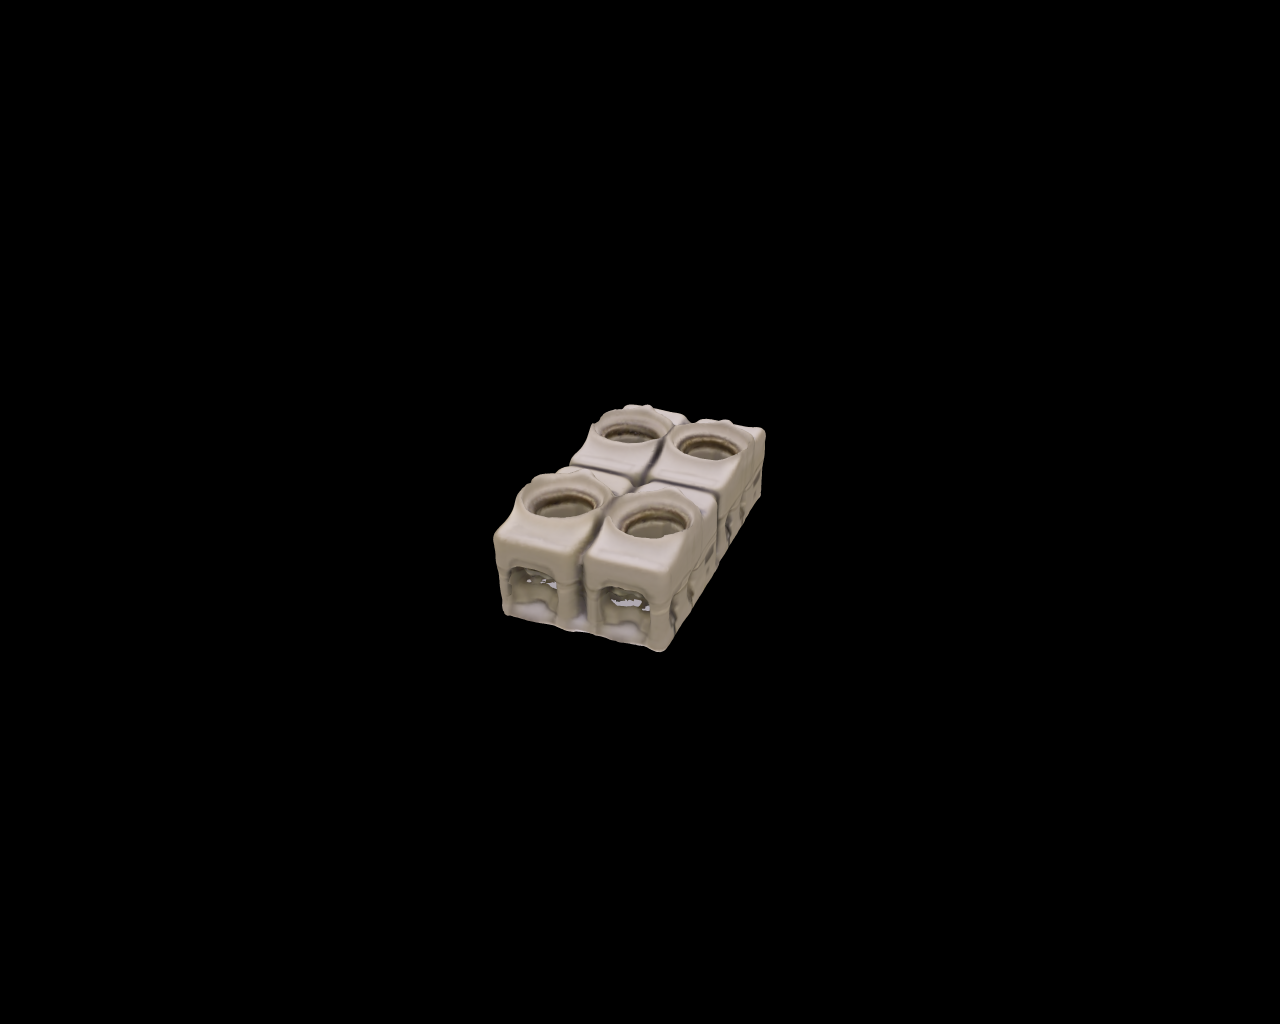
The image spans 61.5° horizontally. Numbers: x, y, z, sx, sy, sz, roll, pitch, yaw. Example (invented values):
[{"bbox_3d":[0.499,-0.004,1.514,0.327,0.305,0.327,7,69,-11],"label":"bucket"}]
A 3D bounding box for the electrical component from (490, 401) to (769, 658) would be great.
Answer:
[{"bbox_3d":[0.001,-0.003,0.650,0.105,0.060,0.186,12,33,19],"label":"electrical component"}]
